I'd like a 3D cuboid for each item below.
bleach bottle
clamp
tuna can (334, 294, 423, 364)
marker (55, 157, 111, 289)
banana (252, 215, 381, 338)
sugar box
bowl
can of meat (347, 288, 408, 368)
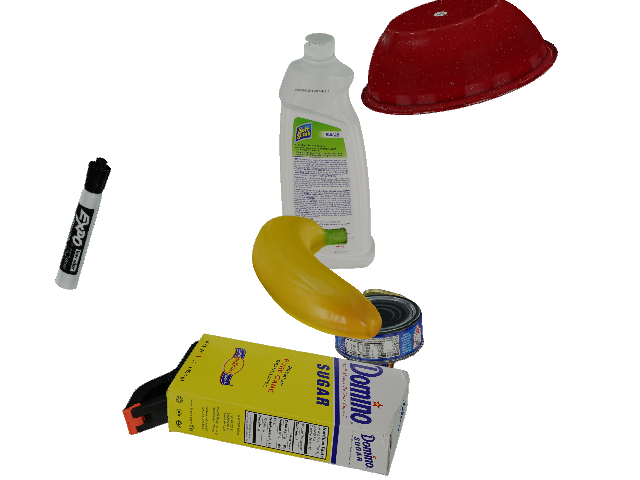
[{"bbox_3d":[0.008,-0.092,1.121,0.102,0.251,0.068,0,29,1],"label":"bleach bottle"},{"bbox_3d":[-0.131,0.149,1.119,0.120,0.039,0.171,-11,18,36],"label":"clamp"},{"bbox_3d":[0.055,0.083,1.023,0.086,0.034,0.086,-4,22,2],"label":"tuna can"},{"bbox_3d":[-0.201,-0.014,0.906,0.020,0.121,0.020,18,21,-7],"label":"marker"},{"bbox_3d":[-0.008,0.015,0.669,0.069,0.037,0.198,-4,18,-3],"label":"banana"},{"bbox_3d":[-0.023,0.125,0.838,0.176,0.048,0.093,7,27,11],"label":"sugar box"},{"bbox_3d":[0.104,-0.157,0.857,0.162,0.055,0.162,-14,24,6],"label":"bowl"},{"bbox_3d":[0.065,0.118,1.261,0.057,0.084,0.102,14,26,10],"label":"can of meat"}]
